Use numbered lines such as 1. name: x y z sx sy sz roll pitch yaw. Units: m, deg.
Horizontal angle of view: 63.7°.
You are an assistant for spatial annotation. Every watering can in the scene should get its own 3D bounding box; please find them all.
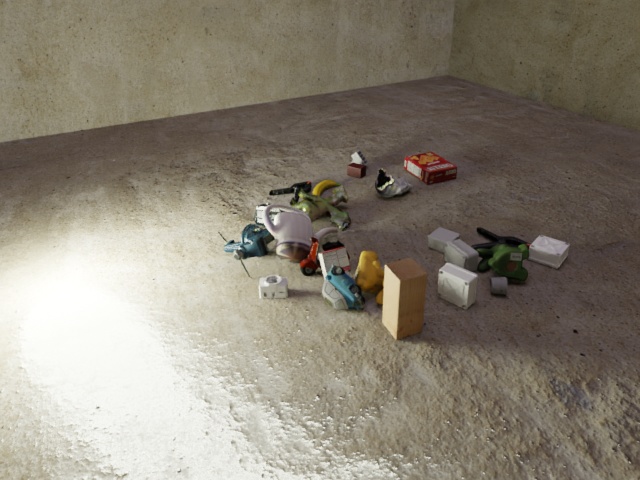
1. watering can: -0.057 -0.015 1.861 0.345 0.102 0.230 19 48 -32

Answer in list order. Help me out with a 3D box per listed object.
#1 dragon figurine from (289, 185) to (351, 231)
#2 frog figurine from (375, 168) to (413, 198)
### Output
1. dragon figurine: 0.006 -0.104 2.073 0.243 0.119 0.420 15 41 12
2. frog figurine: 0.329 -0.239 2.308 0.158 0.123 0.138 22 1 -40
